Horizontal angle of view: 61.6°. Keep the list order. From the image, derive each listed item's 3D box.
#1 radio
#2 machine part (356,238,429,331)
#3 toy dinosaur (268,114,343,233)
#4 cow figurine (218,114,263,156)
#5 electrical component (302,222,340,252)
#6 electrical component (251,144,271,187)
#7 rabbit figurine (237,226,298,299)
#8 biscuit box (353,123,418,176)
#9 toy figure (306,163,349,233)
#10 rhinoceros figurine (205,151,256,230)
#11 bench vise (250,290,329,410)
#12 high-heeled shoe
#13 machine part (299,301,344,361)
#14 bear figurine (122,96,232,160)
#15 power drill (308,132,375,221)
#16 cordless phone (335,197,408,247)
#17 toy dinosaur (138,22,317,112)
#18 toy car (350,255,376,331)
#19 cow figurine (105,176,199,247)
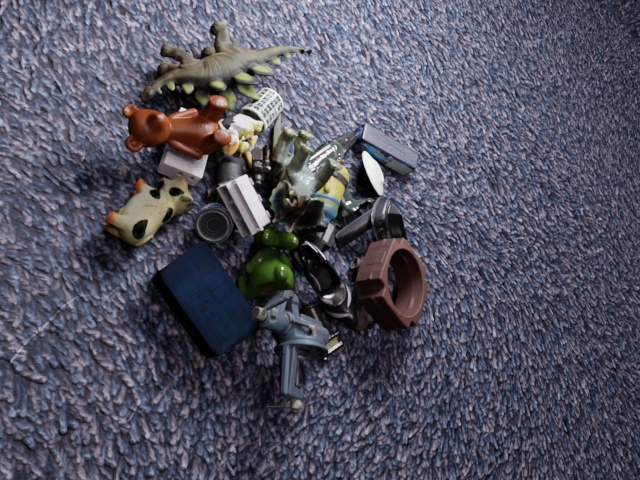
[{"bbox_3d":[-0.243,0.131,1.150,0.131,0.073,0.229,-37,94,-35],"label":"radio"},{"bbox_3d":[0.184,0.112,1.366,0.201,0.087,0.201,49,47,-29],"label":"machine part"},{"bbox_3d":[-0.070,-0.158,1.293,0.131,0.192,0.405,24,19,-28],"label":"toy dinosaur"},{"bbox_3d":[-0.206,-0.251,1.252,0.098,0.068,0.167,28,27,3],"label":"cow figurine"},{"bbox_3d":[-0.003,-0.004,1.359,0.075,0.048,0.119,32,60,-19],"label":"electrical component"},{"bbox_3d":[-0.141,-0.184,1.282,0.045,0.078,0.102,-3,32,-5],"label":"electrical component"},{"bbox_3d":[-0.121,0.035,1.226,0.121,0.159,0.170,5,56,-21],"label":"rabbit figurine"},{"bbox_3d":[0.189,-0.262,1.560,0.202,0.059,0.063,25,63,-24],"label":"biscuit box"},{"bbox_3d":[0.017,-0.105,1.321,0.089,0.082,0.180,25,67,-37],"label":"toy figure"},{"bbox_3d":[-0.207,-0.117,1.261,0.112,0.073,0.190,2,71,-43],"label":"rhinoceros figurine"},{"bbox_3d":[-0.062,0.236,1.151,0.223,0.129,0.240,42,42,-50],"label":"bench vise"},{"bbox_3d":[0.019,0.100,1.267,0.086,0.145,0.249,-42,86,-14],"label":"high-heeled shoe"},{"bbox_3d":[0.000,0.215,1.296,0.084,0.039,0.138,-32,94,-27],"label":"machine part"},{"bbox_3d":[-0.303,-0.241,1.127,0.196,0.132,0.120,5,70,-37],"label":"bear figurine"},{"bbox_3d":[0.061,-0.170,1.438,0.232,0.086,0.207,-32,96,-34],"label":"power drill"},{"bbox_3d":[0.132,-0.013,1.433,0.184,0.089,0.146,-32,137,-9],"label":"cordless phone"},{"bbox_3d":[-0.218,-0.417,1.300,0.471,0.105,0.198,-35,78,-28],"label":"toy dinosaur"},{"bbox_3d":[0.114,0.134,1.385,0.089,0.053,0.202,23,64,-21],"label":"toy car"},{"bbox_3d":[-0.348,-0.065,1.142,0.127,0.085,0.195,38,55,-9],"label":"cow figurine"}]
